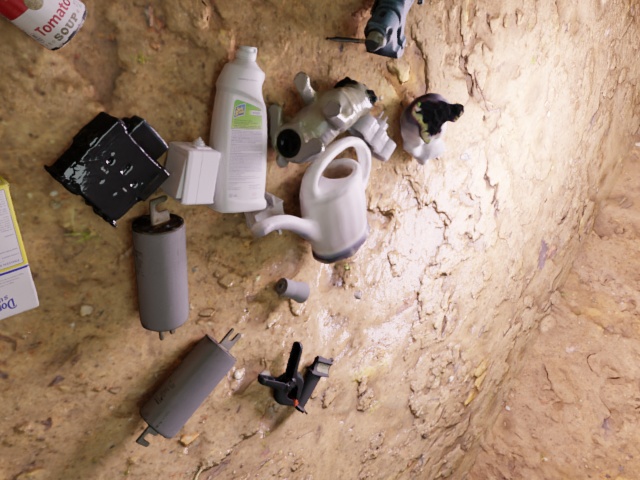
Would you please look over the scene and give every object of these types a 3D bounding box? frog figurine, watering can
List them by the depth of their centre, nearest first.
[{"bbox_3d":[0.003,-0.048,0.948,0.354,0.104,0.219,-46,139,-38],"label":"watering can"},{"bbox_3d":[0.230,-0.241,1.130,0.139,0.123,0.157,-62,176,-13],"label":"frog figurine"}]
